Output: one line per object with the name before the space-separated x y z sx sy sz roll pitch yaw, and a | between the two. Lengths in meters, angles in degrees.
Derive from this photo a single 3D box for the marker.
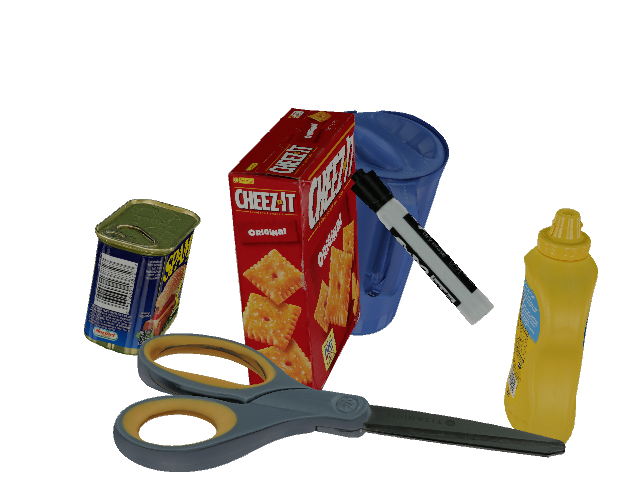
marker | 0.062 0.002 0.672 0.020 0.121 0.020 -41 -5 -5

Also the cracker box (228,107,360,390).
cracker box | -0.015 0.009 0.956 0.072 0.214 0.164 6 27 16

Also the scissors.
scissors | -0.003 0.086 0.469 0.202 0.016 0.096 16 34 23

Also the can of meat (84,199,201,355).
can of meat | -0.131 0.025 0.778 0.057 0.084 0.102 15 18 4

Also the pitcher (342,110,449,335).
pitcher | 0.054 -0.008 1.166 0.145 0.243 0.149 26 41 20

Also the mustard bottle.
mustard bottle | 0.190 0.064 0.874 0.058 0.192 0.096 3 25 3
